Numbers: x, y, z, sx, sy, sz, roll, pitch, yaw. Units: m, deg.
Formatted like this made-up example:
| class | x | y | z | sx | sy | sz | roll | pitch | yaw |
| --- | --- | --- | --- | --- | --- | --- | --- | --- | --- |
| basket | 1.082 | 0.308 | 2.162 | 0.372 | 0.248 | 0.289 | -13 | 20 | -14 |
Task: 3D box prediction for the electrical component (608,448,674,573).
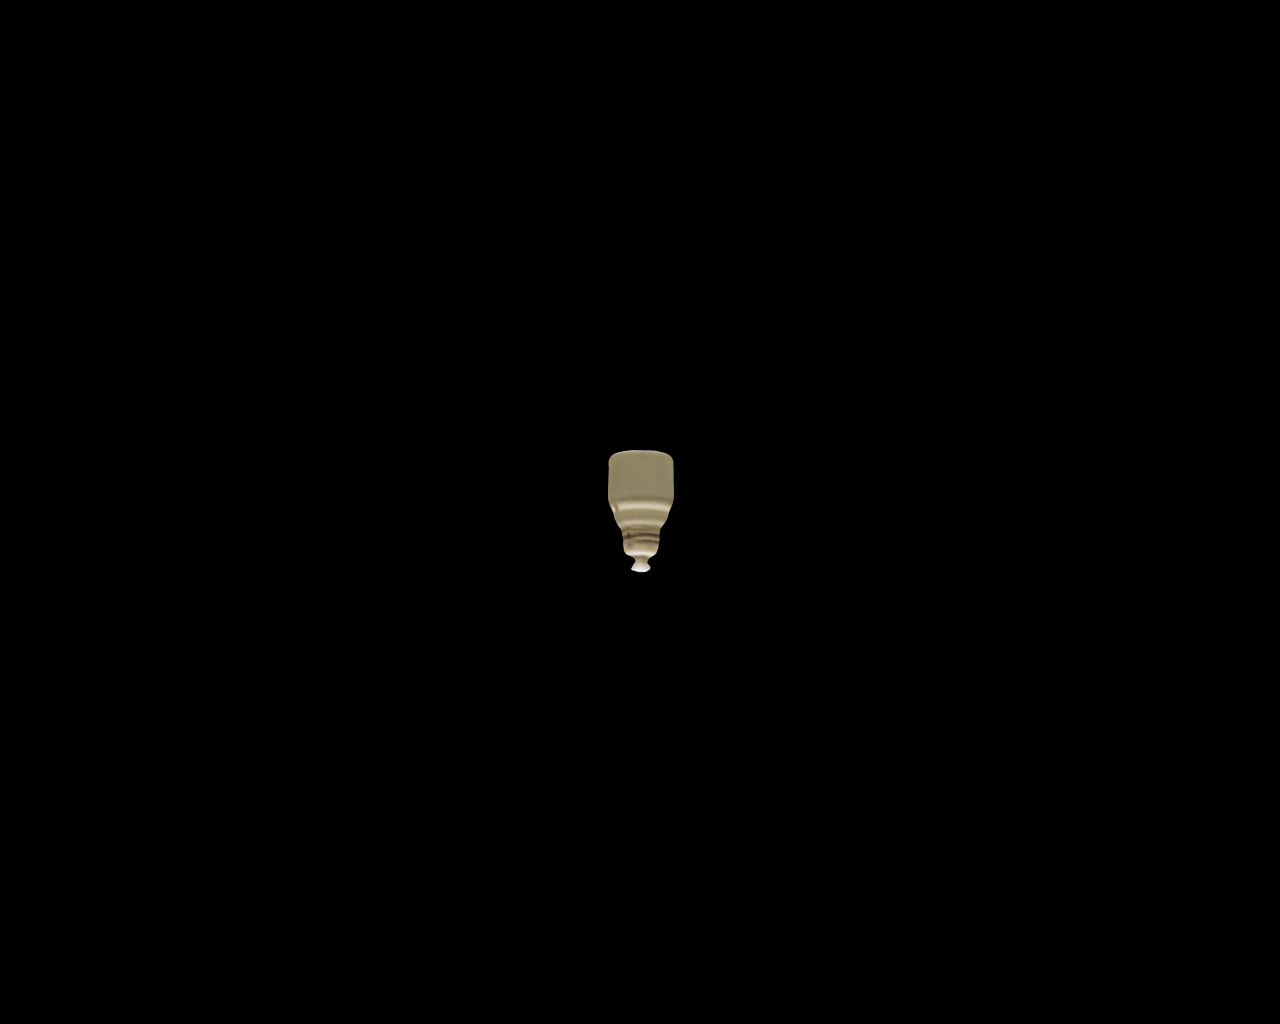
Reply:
| class | x | y | z | sx | sy | sz | roll | pitch | yaw |
| --- | --- | --- | --- | --- | --- | --- | --- | --- | --- |
| electrical component | 0.001 | -0.003 | 0.650 | 0.040 | 0.078 | 0.040 | 0 | -9 | 0 |
